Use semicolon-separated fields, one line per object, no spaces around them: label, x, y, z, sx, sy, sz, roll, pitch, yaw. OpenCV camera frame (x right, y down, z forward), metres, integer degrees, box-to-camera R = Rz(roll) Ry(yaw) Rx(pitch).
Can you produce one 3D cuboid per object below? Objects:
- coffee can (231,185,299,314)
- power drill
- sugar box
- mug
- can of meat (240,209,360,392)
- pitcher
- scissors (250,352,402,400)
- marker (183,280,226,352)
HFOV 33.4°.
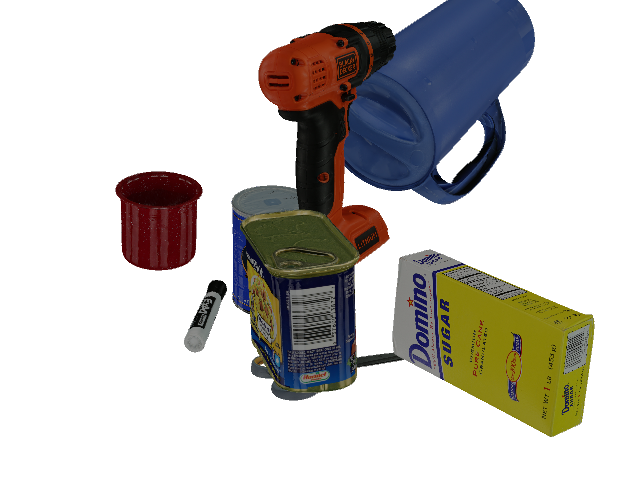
coffee can;-0.062;0.013;1.370;0.103;0.140;0.103;1;25;-1
power drill;0.016;-0.081;0.872;0.057;0.188;0.184;4;20;30
sugar box;0.133;0.078;0.859;0.048;0.093;0.176;-14;25;-40
mug;-0.182;-0.025;1.175;0.093;0.081;0.117;-12;32;-28
can of meat;-0.013;0.037;0.666;0.057;0.084;0.102;-7;21;-15
pitcher;0.124;-0.156;1.081;0.145;0.149;0.242;20;45;31
scissors;0.023;0.150;1.207;0.201;0.016;0.096;1;24;-8
marker;-0.106;0.068;0.998;0.020;0.020;0.121;0;22;6
